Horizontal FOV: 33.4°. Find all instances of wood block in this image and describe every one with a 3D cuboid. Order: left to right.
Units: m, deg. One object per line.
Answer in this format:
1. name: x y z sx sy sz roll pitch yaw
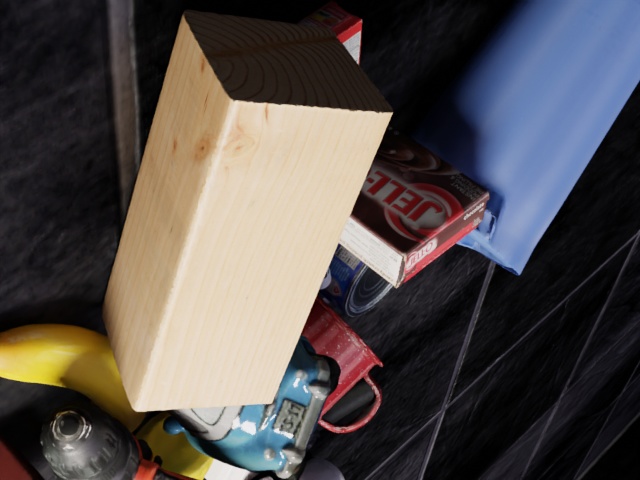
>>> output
1. wood block: -0.050 -0.010 0.589 0.090 0.090 0.206 1 128 -28

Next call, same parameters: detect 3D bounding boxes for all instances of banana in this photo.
1. banana: -0.145 0.090 0.658 0.069 0.037 0.198 -44 155 -16

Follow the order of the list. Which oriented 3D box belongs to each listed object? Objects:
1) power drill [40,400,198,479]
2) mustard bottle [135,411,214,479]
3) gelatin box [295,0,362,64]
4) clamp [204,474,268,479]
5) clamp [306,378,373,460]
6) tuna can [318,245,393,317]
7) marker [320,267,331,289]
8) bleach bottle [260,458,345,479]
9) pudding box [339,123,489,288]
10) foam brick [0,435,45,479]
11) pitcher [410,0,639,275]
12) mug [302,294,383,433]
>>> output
1. power drill: -0.068 0.156 0.643 0.184 0.188 0.057 87 21 -66
2. mustard bottle: -0.137 0.221 0.826 0.192 0.058 0.096 -66 172 32
3. gelatin box: -0.010 -0.090 0.651 0.073 0.030 0.089 -38 151 -30
4. clamp: -0.088 0.266 0.966 0.209 0.036 0.164 23 83 -69
5. clamp: -0.012 0.172 1.003 0.120 0.039 0.171 -55 156 5
6. tuna can: 0.038 0.021 0.884 0.086 0.034 0.086 -39 153 -25
7. marker: -0.005 0.001 0.799 0.020 0.020 0.121 -43 155 -18
8. bleach bottle: -0.031 0.247 0.946 0.102 0.068 0.250 -52 167 4
9. pudding box: 0.043 -0.030 0.724 0.089 0.114 0.039 -34 148 -34
10. foam brick: -0.195 0.160 0.653 0.053 0.051 0.078 -41 153 -17
11. pitcher: 0.161 -0.106 0.831 0.243 0.149 0.144 -55 141 1
12. mug: -0.003 0.101 0.836 0.081 0.117 0.093 -44 -171 -5
